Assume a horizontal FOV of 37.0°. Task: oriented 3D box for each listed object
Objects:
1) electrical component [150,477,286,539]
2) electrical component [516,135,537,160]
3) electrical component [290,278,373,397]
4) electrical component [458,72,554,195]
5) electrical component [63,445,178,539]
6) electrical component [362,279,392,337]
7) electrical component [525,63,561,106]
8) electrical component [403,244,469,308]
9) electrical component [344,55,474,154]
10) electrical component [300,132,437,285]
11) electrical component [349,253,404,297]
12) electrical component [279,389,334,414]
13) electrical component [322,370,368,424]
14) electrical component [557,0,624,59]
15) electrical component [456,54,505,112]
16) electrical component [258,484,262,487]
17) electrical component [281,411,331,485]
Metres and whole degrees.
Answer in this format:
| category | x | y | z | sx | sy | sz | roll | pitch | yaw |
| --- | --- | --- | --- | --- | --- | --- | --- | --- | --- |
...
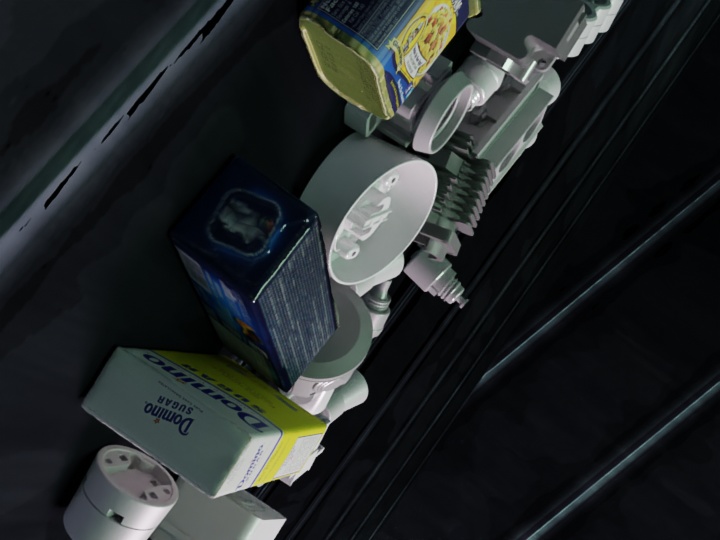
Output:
| category | x | y | z | sx | sy | sz | roll | pitch | yaw |
| --- | --- | --- | --- | --- | --- | --- | --- | --- | --- |
| electrical component | -0.113 | 0.204 | 0.859 | 0.057 | 0.078 | 0.113 | -58 | 167 | -7 |
| electrical component | 0.146 | -0.131 | 1.073 | 0.055 | 0.045 | 0.045 | -43 | 161 | -45 |
| electrical component | -0.034 | 0.049 | 0.775 | 0.080 | 0.080 | 0.051 | -50 | 171 | -28 |
| electrical component | 0.105 | -0.114 | 0.924 | 0.121 | 0.063 | 0.078 | -50 | 166 | -26 |
| electrical component | -0.145 | 0.141 | 0.647 | 0.047 | 0.055 | 0.055 | -56 | 168 | 13 |
| electrical component | 0.013 | 0.033 | 1.004 | 0.035 | 0.035 | 0.061 | -32 | 150 | -61 |
| electrical component | 0.163 | -0.172 | 1.037 | 0.055 | 0.045 | 0.045 | -39 | 158 | -52 |
| electrical component | 0.080 | 0.008 | 1.108 | 0.040 | 0.078 | 0.040 | -45 | 175 | -5 |
| electrical component | 0.036 | -0.111 | 0.691 | 0.078 | 0.057 | 0.058 | -51 | 166 | -22 |
| electrical component | 0.001 | -0.041 | 0.715 | 0.099 | 0.064 | 0.099 | -52 | 166 | -18 |
| electrical component | 0.000 | 0.000 | 0.867 | 0.065 | 0.044 | 0.044 | -36 | 157 | -45 |
| electrical component | -0.044 | 0.087 | 0.903 | 0.079 | 0.044 | 0.077 | -38 | 157 | -55 |
| electrical component | -0.027 | 0.129 | 1.078 | 0.065 | 0.044 | 0.044 | -34 | 155 | -48 |
| electrical component | 0.197 | -0.227 | 1.009 | 0.138 | 0.052 | 0.073 | -41 | 160 | -50 |
| electrical component | 0.085 | -0.142 | 0.847 | 0.061 | 0.035 | 0.035 | -49 | 165 | -19 |
| electrical component | -0.089 | 0.135 | 0.831 | 0.045 | 0.055 | 0.045 | -52 | 166 | -18 |
| electrical component | -0.062 | 0.163 | 1.029 | 0.063 | 0.042 | 0.081 | -63 | 167 | 18 |
